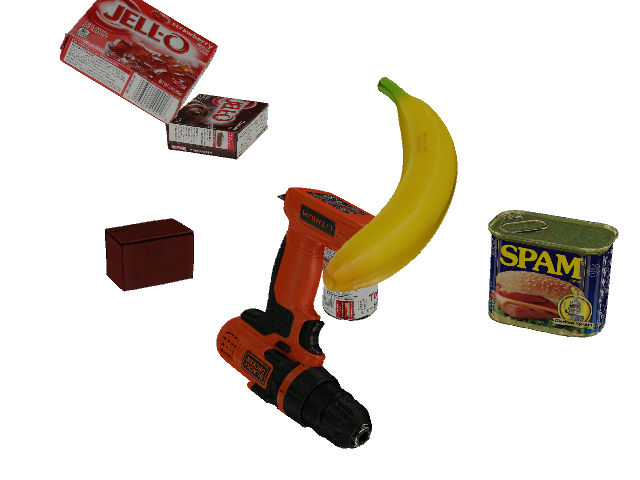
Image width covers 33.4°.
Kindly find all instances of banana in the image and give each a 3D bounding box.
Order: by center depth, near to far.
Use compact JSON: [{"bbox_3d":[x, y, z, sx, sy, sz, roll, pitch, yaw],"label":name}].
[{"bbox_3d":[0.054,-0.033,0.713,0.069,0.197,0.037,11,-43,6],"label":"banana"}]

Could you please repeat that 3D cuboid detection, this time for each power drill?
[{"bbox_3d":[-0.002,0.062,0.911,0.185,0.188,0.057,31,16,38],"label":"power drill"}]

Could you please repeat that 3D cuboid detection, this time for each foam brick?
[{"bbox_3d":[-0.173,0.013,1.082,0.078,0.051,0.053,-10,22,-28],"label":"foam brick"}]

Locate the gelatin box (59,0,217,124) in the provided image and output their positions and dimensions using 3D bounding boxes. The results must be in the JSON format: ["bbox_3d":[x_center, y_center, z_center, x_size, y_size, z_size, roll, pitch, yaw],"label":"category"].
[{"bbox_3d":[-0.126,-0.132,0.742,0.089,0.073,0.030,31,-47,-8],"label":"gelatin box"}]

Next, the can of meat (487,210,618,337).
[{"bbox_3d":[0.190,0.028,0.888,0.102,0.084,0.057,11,26,26],"label":"can of meat"}]

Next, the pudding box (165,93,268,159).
[{"bbox_3d":[-0.120,-0.136,1.257,0.090,0.039,0.113,9,29,13],"label":"pudding box"}]

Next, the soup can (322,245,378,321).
[{"bbox_3d":[0.034,0.034,1.241,0.068,0.102,0.068,-1,31,0],"label":"soup can"}]
